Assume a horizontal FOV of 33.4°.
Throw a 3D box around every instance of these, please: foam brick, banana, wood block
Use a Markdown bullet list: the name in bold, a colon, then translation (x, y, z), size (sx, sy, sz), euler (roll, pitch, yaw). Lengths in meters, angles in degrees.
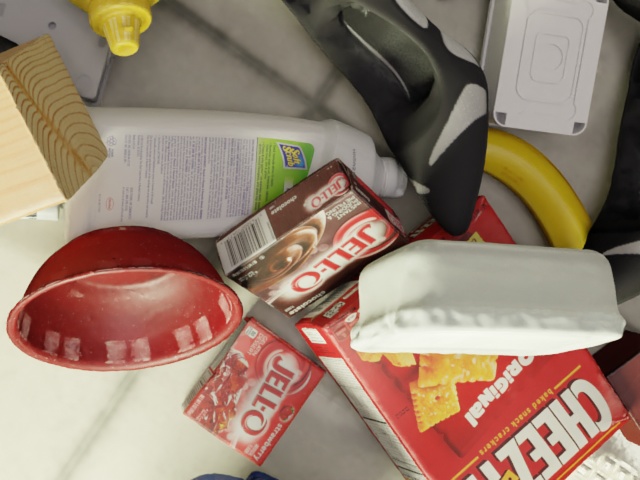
- **foam brick**: translation (0.257, 0.121, 0.855), size (0.051, 0.053, 0.078), euler (-35, 99, -7)
- **banana**: translation (0.169, -0.025, 0.843), size (0.197, 0.037, 0.070), euler (44, 104, -8)
- **wood block**: translation (-0.256, -0.045, 0.684), size (0.206, 0.090, 0.091), euler (-18, 110, 14)

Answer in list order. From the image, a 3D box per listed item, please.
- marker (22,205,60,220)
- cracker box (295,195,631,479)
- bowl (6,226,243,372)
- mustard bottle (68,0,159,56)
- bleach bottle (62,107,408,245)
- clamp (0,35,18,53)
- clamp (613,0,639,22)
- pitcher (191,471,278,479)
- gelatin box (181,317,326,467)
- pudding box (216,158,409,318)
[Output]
- **marker**: translation (-0.251, -0.026, 0.773), size (0.121, 0.020, 0.020), euler (2, 92, -10)
- **cracker box**: translation (0.111, 0.099, 0.808), size (0.164, 0.072, 0.213), euler (-37, 98, -16)
- **bowl**: translation (-0.137, 0.036, 0.748), size (0.162, 0.162, 0.055), euler (-4, 61, -10)
- **mustard bottle**: translation (-0.145, -0.212, 0.726), size (0.096, 0.058, 0.191), euler (-1, 68, -26)
- **bleach bottle**: translation (-0.059, -0.043, 0.785), size (0.250, 0.068, 0.102), euler (2, 105, -15)
- **clamp**: translation (-0.299, -0.158, 0.728), size (0.165, 0.036, 0.210), euler (-24, 93, 17)
- **clamp**: translation (0.230, -0.228, 0.816), size (0.120, 0.039, 0.171), euler (-16, 75, -12)
- **pitcher**: translation (-0.078, 0.292, 0.767), size (0.149, 0.145, 0.243), euler (39, 88, 24)
- **gelatin box**: translation (-0.050, 0.114, 0.810), size (0.073, 0.030, 0.089), euler (37, 87, -11)
- **pudding box**: translation (-0.005, 0.001, 0.768), size (0.114, 0.039, 0.090), euler (-32, 143, 16)
